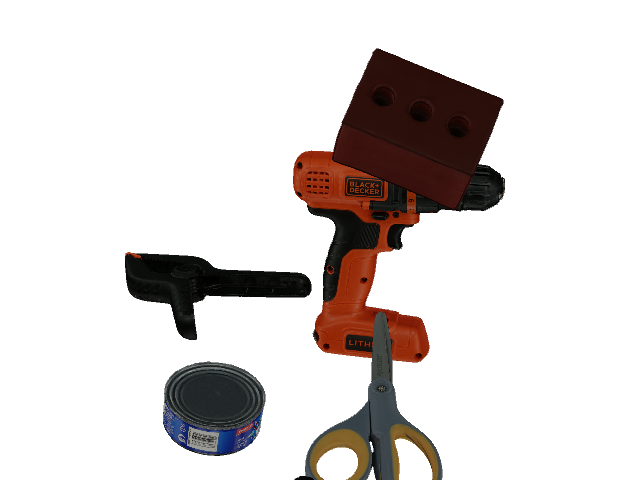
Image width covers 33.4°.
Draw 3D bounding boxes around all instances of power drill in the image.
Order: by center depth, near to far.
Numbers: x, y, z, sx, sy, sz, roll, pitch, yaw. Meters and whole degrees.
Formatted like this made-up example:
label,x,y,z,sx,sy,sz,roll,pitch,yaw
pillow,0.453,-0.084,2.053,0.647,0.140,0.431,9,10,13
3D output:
label,x,y,z,sx,sy,sz,roll,pitch,yaw
power drill,0.066,0.012,0.952,0.184,0.188,0.057,5,18,10

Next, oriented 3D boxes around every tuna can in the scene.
label,x,y,z,sx,sy,sz,roll,pitch,yaw
tuna can,-0.091,0.143,0.908,0.086,0.034,0.086,7,31,-5

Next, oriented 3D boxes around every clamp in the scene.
label,x,y,z,sx,sy,sz,roll,pitch,yaw
clamp,-0.137,0.048,1.084,0.210,0.036,0.164,12,21,35

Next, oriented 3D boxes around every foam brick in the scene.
label,x,y,z,sx,sy,sz,roll,pitch,yaw
foam brick,0.053,-0.061,0.593,0.078,0.053,0.051,22,-19,5

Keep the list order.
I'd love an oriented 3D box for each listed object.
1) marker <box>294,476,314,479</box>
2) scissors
label,x,y,z,sx,sy,sz,roll,pitch,yaw
marker,-0.036,0.145,0.517,0.020,0.020,0.120,0,14,34
scissors,0.025,0.113,0.735,0.096,0.016,0.202,-6,33,-11
